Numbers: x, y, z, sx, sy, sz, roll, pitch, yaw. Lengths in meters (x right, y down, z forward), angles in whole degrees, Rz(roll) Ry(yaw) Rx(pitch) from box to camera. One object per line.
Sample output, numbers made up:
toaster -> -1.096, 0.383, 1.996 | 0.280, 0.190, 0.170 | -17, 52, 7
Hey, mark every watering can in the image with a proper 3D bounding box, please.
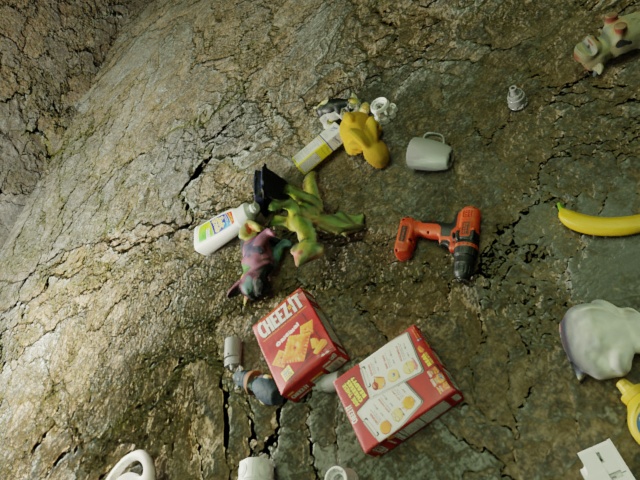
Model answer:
watering can -> -0.458, 0.668, 1.166 | 0.224, 0.102, 0.354 | 3, 61, 36

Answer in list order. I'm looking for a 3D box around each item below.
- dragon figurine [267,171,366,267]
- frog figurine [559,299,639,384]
dragon figurine -> 0.004, -0.069, 1.364 | 0.243, 0.119, 0.419 | 21, 39, 12
frog figurine -> 0.497, 0.162, 0.865 | 0.158, 0.121, 0.141 | -23, 29, 35
